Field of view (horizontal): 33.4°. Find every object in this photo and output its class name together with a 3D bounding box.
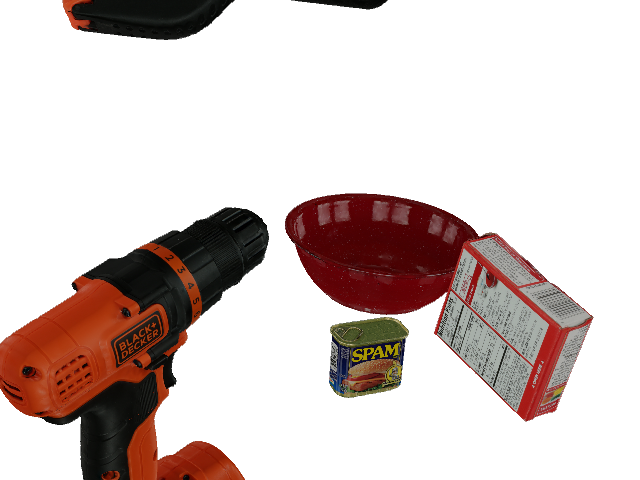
[{"bbox_3d":[0.112,0.050,0.633,0.030,0.073,0.089,-14,42,-32],"label":"gelatin box"},{"bbox_3d":[0.048,0.016,0.878,0.162,0.055,0.162,5,24,-3],"label":"bowl"},{"bbox_3d":[-0.067,-0.184,0.712,0.210,0.164,0.036,-31,-17,-9],"label":"clamp"},{"bbox_3d":[-0.091,0.089,0.623,0.057,0.188,0.184,21,41,38],"label":"power drill"},{"bbox_3d":[0.062,0.156,1.418,0.102,0.084,0.057,-6,26,-21],"label":"can of meat"}]
